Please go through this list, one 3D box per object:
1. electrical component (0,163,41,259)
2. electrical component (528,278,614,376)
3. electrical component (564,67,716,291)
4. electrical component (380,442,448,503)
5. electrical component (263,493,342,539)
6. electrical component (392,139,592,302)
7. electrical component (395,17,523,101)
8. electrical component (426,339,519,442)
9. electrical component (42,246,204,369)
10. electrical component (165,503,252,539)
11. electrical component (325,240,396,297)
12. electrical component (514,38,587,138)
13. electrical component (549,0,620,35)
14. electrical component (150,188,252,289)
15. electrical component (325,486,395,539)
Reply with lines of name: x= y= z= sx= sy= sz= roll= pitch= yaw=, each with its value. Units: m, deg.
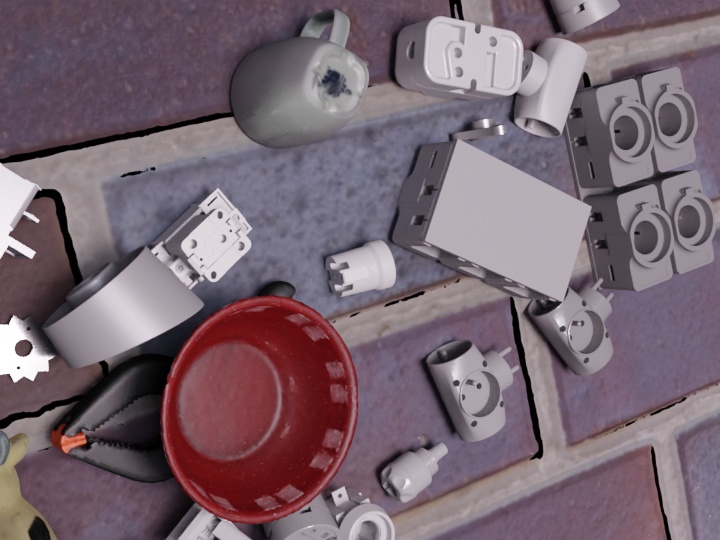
electrical component: x=-0.254 y=-0.041 z=0.726 sx=0.081 sy=0.042 sz=0.063 roll=35 pitch=72 yaw=-26
electrical component: x=0.202 y=0.042 z=0.978 sx=0.079 sy=0.044 sz=0.077 roll=-47 pitch=112 yaw=-19
electrical component: x=0.260 y=-0.084 z=0.996 sx=0.105 sy=0.060 sz=0.186 roll=-18 pitch=101 yaw=-27
electrical component: x=0.048 y=0.166 z=0.904 sx=0.061 sy=0.035 sz=0.035 roll=-33 pitch=107 yaw=-26
electrical component: x=-0.048 y=0.197 z=0.834 sx=0.055 sy=0.047 sz=0.055 roll=-15 pitch=135 yaw=-15
electrical component: x=0.111 y=-0.040 z=0.914 sx=0.150 sy=0.062 sz=0.089 roll=22 pitch=81 yaw=-28
electrical component: x=0.079 y=-0.173 z=0.893 sx=0.095 sy=0.059 sz=0.053 roll=4 pitch=90 yaw=-29
electrical component: x=0.105 y=0.095 z=0.926 sx=0.079 sy=0.044 sz=0.077 roll=-31 pitch=106 yaw=-24
electrical component: x=-0.167 y=0.030 z=0.746 sx=0.099 sy=0.099 sz=0.064 roll=-43 pitch=105 yaw=-21
electrical component: x=-0.103 y=0.209 z=0.798 sx=0.042 sy=0.064 sz=0.081 roll=-50 pitch=155 yaw=-17
electrical component: x=0.000 y=0.000 z=0.869 sx=0.046 sy=0.040 sz=0.040 roll=-15 pitch=99 yaw=-21
electrical component: x=0.154 y=-0.167 z=0.944 sx=0.079 sy=0.043 sz=0.077 roll=24 pitch=81 yaw=-27
electrical component: x=0.197 y=-0.244 z=0.959 sx=0.055 sy=0.055 sz=0.047 roll=-34 pitch=104 yaw=-23
electrical component: x=-0.116 y=-0.019 z=0.790 sx=0.081 sy=0.064 sz=0.042 roll=-47 pitch=111 yaw=-19
electrical component: x=-0.004 y=0.208 z=0.865 sx=0.048 sy=0.055 sz=0.066 roll=-23 pitch=103 yaw=-26
